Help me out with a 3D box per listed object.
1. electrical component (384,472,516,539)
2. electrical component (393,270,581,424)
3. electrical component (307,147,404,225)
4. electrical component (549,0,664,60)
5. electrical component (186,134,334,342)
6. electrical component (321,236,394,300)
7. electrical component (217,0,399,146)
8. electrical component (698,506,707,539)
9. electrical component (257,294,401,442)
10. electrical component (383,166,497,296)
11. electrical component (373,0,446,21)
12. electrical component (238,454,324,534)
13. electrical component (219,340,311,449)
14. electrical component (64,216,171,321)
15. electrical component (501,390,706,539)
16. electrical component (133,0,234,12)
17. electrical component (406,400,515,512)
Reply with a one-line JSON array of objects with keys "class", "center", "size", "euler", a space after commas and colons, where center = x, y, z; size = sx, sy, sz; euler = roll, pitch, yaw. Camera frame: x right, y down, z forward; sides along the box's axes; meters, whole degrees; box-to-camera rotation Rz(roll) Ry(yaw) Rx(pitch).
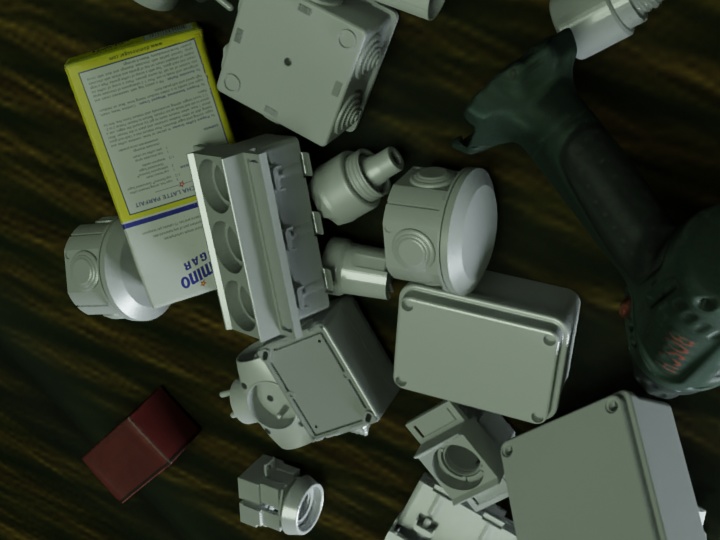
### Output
[{"class": "electrical component", "center": [0.084, 0.203, 0.784], "size": [0.121, 0.079, 0.063], "euler": [29, 94, 9]}, {"class": "electrical component", "center": [0.083, 0.047, 0.714], "size": [0.113, 0.057, 0.078], "euler": [13, 119, 18]}, {"class": "electrical component", "center": [0.000, -0.059, 0.706], "size": [0.062, 0.043, 0.043], "euler": [-28, 101, 31]}, {"class": "electrical component", "center": [0.143, -0.149, 0.598], "size": [0.078, 0.040, 0.040], "euler": [-24, 103, 32]}, {"class": "electrical component", "center": [-0.063, -0.024, 0.701], "size": [0.079, 0.063, 0.121], "euler": [14, 120, 50]}, {"class": "electrical component", "center": [0.000, 0.000, 0.739], "size": [0.046, 0.040, 0.040], "euler": [10, 118, 14]}, {"class": "electrical component", "center": [-0.036, -0.137, 0.679], "size": [0.100, 0.048, 0.099], "euler": [29, 124, 10]}, {"class": "electrical component", "center": [0.209, 0.174, 0.722], "size": [0.047, 0.066, 0.076], "euler": [13, 90, 18]}, {"class": "electrical component", "center": [-0.015, 0.074, 0.769], "size": [0.062, 0.061, 0.096], "euler": [-23, 104, 32]}, {"class": "electrical component", "center": [0.052, -0.027, 0.678], "size": [0.051, 0.080, 0.080], "euler": [9, 118, 26]}, {"class": "electrical component", "center": [0.012, -0.182, 0.638], "size": [0.081, 0.043, 0.043], "euler": [23, 122, 12]}, {"class": "electrical component", "center": [-0.063, 0.181, 0.854], "size": [0.055, 0.048, 0.066], "euler": [14, 120, 26]}, {"class": "electrical component", "center": [-0.072, 0.095, 0.815], "size": [0.079, 0.044, 0.077], "euler": [-17, 107, 30]}, {"class": "electrical component", "center": [-0.174, -0.002, 0.792], "size": [0.051, 0.080, 0.080], "euler": [-3, 114, 31]}, {"class": "electrical component", "center": [0.153, 0.147, 0.688], "size": [0.109, 0.056, 0.108], "euler": [-33, 53, 40]}, {"class": "electrical component", "center": [-0.107, -0.197, 0.684], "size": [0.079, 0.044, 0.077], "euler": [39, 124, 2]}, {"class": "electrical component", "center": [0.076, 0.122, 0.751], "size": [0.042, 0.064, 0.081], "euler": [-34, 98, 34]}]
